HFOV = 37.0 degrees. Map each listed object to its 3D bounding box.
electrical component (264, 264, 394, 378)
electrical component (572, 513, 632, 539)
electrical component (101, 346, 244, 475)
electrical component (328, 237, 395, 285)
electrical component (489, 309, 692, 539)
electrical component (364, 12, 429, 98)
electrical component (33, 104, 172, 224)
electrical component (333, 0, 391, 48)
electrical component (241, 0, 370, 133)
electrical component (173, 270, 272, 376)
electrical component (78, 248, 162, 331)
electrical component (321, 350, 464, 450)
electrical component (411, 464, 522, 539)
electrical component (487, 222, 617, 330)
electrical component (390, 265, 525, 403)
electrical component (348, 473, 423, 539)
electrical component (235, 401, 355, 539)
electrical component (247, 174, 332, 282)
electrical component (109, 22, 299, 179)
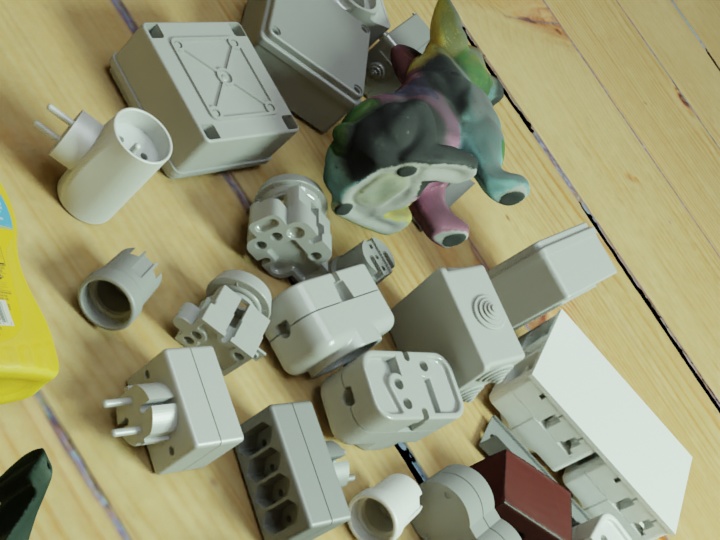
[{"bbox_3d":[-0.022,0.039,0.795,0.095,0.054,0.059,-17,74,-52],"label":"electrical component"},{"bbox_3d":[0.172,0.240,0.837,0.053,0.059,0.095,53,37,0],"label":"electrical component"},{"bbox_3d":[-0.122,0.087,0.656,0.077,0.047,0.065,0,61,-47],"label":"electrical component"},{"bbox_3d":[0.000,0.000,0.857,0.040,0.046,0.040,28,44,-30],"label":"electrical component"},{"bbox_3d":[0.203,0.142,0.949,0.186,0.060,0.105,48,37,-7],"label":"electrical component"},{"bbox_3d":[0.037,-0.197,1.042,0.061,0.062,0.096,49,37,-5],"label":"electrical component"},{"bbox_3d":[-0.176,-0.078,0.706,0.079,0.077,0.044,37,40,-20],"label":"electrical component"},{"bbox_3d":[-0.019,-0.250,1.030,0.089,0.056,0.050,11,53,-42],"label":"electrical component"},{"bbox_3d":[-0.050,-0.196,0.952,0.109,0.056,0.108,32,42,-26],"label":"electrical component"},{"bbox_3d":[-0.090,0.033,0.737,0.066,0.048,0.055,40,46,-17],"label":"electrical component"},{"bbox_3d":[-0.153,0.011,0.692,0.040,0.040,0.046,46,31,-9],"label":"electrical component"},{"bbox_3d":[0.021,0.096,0.791,0.095,0.059,0.053,6,57,-44],"label":"electrical component"},{"bbox_3d":[0.079,0.213,0.766,0.074,0.052,0.138,-20,77,-52],"label":"electrical component"},{"bbox_3d":[0.157,0.013,0.964,0.109,0.109,0.056,-19,79,-52],"label":"electrical component"},{"bbox_3d":[0.075,0.053,0.854,0.048,0.100,0.099,-10,68,-36],"label":"electrical component"},{"bbox_3d":[0.019,0.166,0.751,0.040,0.040,0.046,58,32,6],"label":"electrical component"},{"bbox_3d":[-0.033,0.133,0.714,0.076,0.047,0.083,1,60,-47],"label":"electrical component"},{"bbox_3d":[-0.053,-0.035,0.818,0.078,0.058,0.057,49,28,-41],"label":"electrical component"},{"bbox_3d":[-0.119,-0.133,0.828,0.109,0.056,0.108,-17,74,-52],"label":"electrical component"}]
